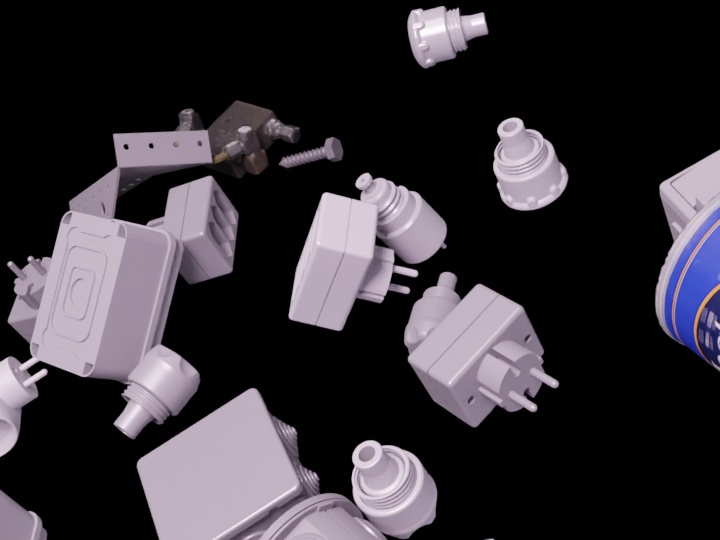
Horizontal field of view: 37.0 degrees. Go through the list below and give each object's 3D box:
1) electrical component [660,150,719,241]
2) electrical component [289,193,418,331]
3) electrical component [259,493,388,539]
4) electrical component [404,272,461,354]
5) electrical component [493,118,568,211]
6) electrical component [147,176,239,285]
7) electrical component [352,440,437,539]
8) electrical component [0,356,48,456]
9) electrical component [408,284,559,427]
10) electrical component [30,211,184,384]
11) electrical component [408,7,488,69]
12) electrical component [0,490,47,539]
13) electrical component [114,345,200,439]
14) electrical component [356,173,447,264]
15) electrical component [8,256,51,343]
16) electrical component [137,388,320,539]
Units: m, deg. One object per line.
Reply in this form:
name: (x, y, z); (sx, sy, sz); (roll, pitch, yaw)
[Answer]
electrical component: (0.221, -0.035, 0.624); (0.096, 0.061, 0.061); (-30, 42, 2)
electrical component: (0.000, 0.000, 0.718); (0.076, 0.083, 0.047); (14, 49, -8)
electrical component: (-0.019, 0.163, 0.567); (0.080, 0.080, 0.051); (-45, 49, -14)
electrical component: (0.050, 0.028, 0.685); (0.035, 0.035, 0.061); (-4, 47, 27)
electrical component: (0.110, -0.074, 0.724); (0.048, 0.062, 0.048); (-16, 45, 17)
electrical component: (-0.141, -0.026, 0.836); (0.077, 0.047, 0.065); (-16, 45, 17)
electrical component: (0.016, 0.118, 0.600); (0.043, 0.062, 0.043); (-16, 44, 16)
electrical component: (-0.268, 0.091, 0.803); (0.079, 0.044, 0.077); (-33, 42, -1)
electrical component: (0.081, 0.058, 0.629); (0.065, 0.047, 0.077); (-45, 44, -14)
electrical component: (-0.182, 0.020, 0.778); (0.078, 0.057, 0.113); (13, 88, 38)
electrical component: (0.072, -0.192, 0.871); (0.062, 0.048, 0.048); (-11, 46, 12)
electrical component: (-0.253, 0.203, 0.681); (0.078, 0.057, 0.113); (-15, 45, 17)
electrical component: (-0.142, 0.086, 0.736); (0.043, 0.043, 0.062); (20, 64, 41)
electrical component: (0.026, -0.038, 0.733); (0.040, 0.078, 0.040); (-28, 39, 26)
electrical component: (-0.241, 0.016, 0.833); (0.066, 0.076, 0.047); (-12, 46, 20)
electrical component: (-0.077, 0.134, 0.649); (0.100, 0.048, 0.099); (-33, 42, -1)
